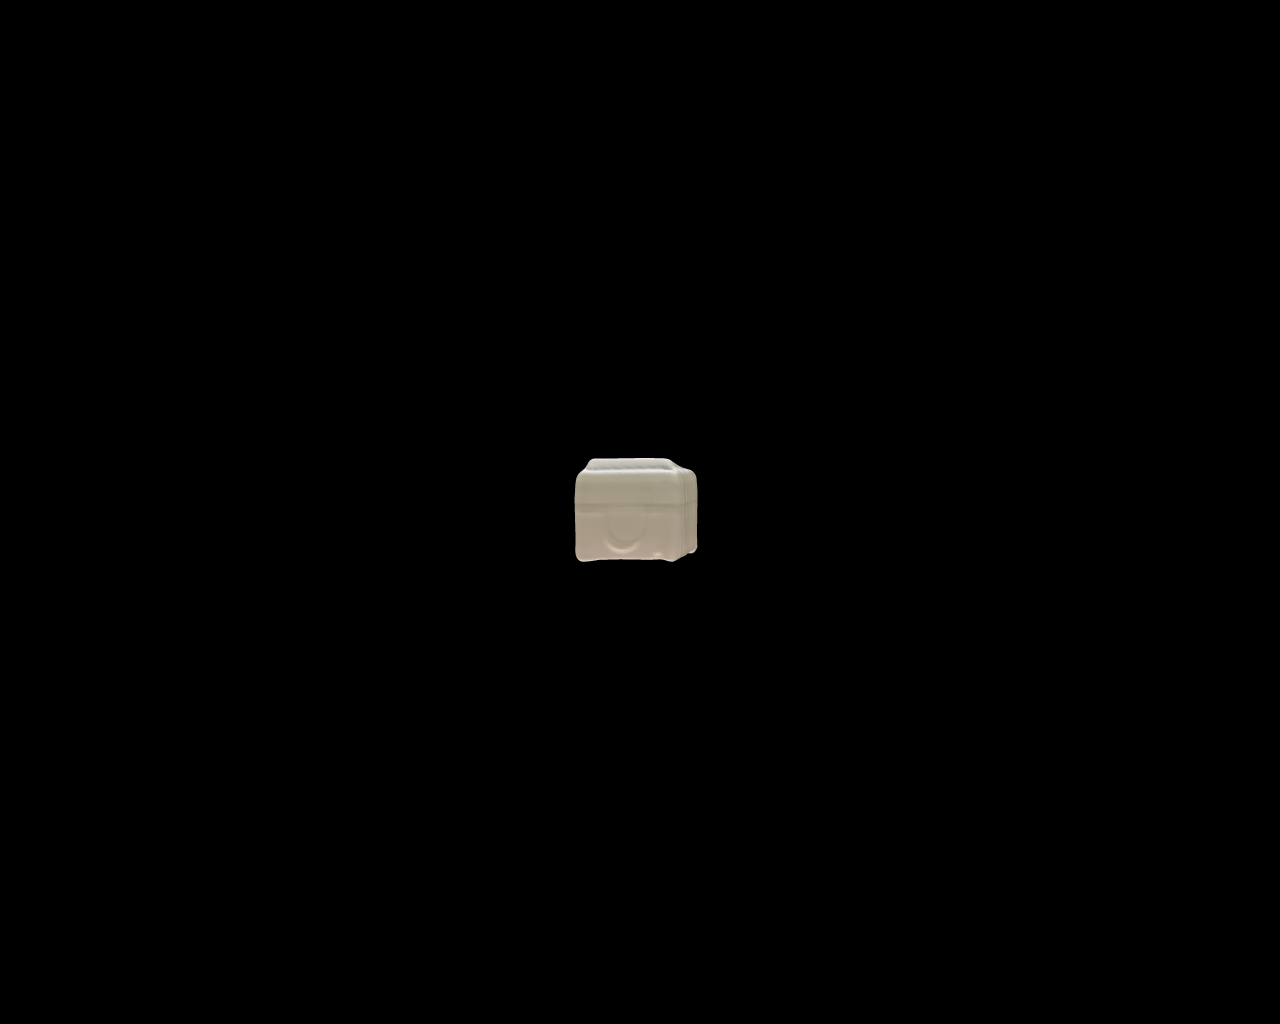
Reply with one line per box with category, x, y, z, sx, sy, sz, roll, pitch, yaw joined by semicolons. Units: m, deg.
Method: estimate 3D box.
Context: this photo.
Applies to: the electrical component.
electrical component;0.001;-0.003;0.650;0.062;0.061;0.096;0;3;11
